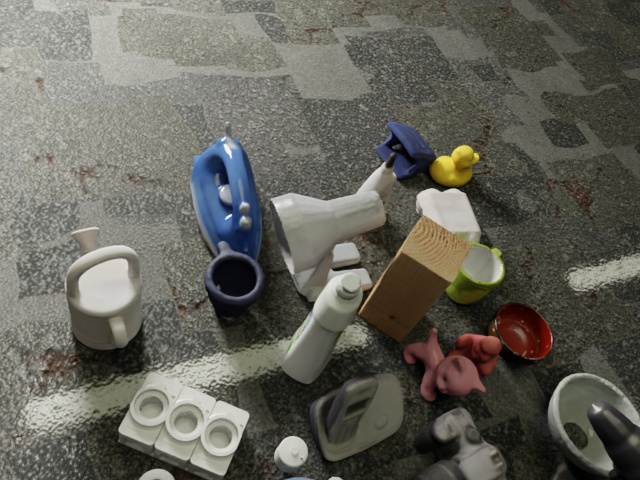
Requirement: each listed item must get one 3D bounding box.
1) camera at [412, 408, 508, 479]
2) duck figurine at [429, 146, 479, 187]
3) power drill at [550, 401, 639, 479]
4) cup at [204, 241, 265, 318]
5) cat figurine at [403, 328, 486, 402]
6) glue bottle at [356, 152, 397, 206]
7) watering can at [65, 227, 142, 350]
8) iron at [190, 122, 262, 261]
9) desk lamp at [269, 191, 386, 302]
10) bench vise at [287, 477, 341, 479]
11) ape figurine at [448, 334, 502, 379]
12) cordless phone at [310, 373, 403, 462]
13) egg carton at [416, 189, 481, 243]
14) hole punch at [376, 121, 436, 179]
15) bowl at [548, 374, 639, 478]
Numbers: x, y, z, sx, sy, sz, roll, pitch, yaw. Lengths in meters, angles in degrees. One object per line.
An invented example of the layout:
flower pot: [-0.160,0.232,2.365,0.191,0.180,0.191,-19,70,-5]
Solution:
camera: [0.188,0.332,0.825,0.137,0.100,0.143,-17,63,-28]
duck figurine: [0.289,-0.164,1.218,0.105,0.086,0.077,-3,57,-20]
power drill: [0.430,0.350,0.826,0.229,0.208,0.076,41,54,12]
cup: [-0.144,0.070,0.902,0.092,0.095,0.117,-12,61,-25]
cat figurine: [0.201,0.201,0.912,0.067,0.117,0.127,-13,61,-26]
glue bottle: [0.108,-0.101,1.057,0.078,0.173,0.037,-26,67,-31]
watering can: [-0.302,0.062,0.791,0.172,0.194,0.101,41,54,12]
iron: [-0.144,-0.068,0.970,0.119,0.141,0.258,-6,58,-22]
desk lamp: [0.008,0.003,0.925,0.204,0.213,0.117,-9,59,-24]
bench vise: [-0.008,0.367,0.659,0.122,0.219,0.207,1,56,-17]
ape figurine: [0.270,0.188,0.960,0.076,0.092,0.077,-1,57,-19]
cordless phone: [0.068,0.229,0.804,0.148,0.185,0.094,-17,63,-28]
egg carton: [0.251,-0.034,1.124,0.107,0.069,0.150,-1,57,-19]
hole punch: [0.187,-0.199,1.204,0.101,0.091,0.108,-22,65,-30]
bowl: [0.439,0.311,0.941,0.168,0.074,0.167,9,54,-12]
